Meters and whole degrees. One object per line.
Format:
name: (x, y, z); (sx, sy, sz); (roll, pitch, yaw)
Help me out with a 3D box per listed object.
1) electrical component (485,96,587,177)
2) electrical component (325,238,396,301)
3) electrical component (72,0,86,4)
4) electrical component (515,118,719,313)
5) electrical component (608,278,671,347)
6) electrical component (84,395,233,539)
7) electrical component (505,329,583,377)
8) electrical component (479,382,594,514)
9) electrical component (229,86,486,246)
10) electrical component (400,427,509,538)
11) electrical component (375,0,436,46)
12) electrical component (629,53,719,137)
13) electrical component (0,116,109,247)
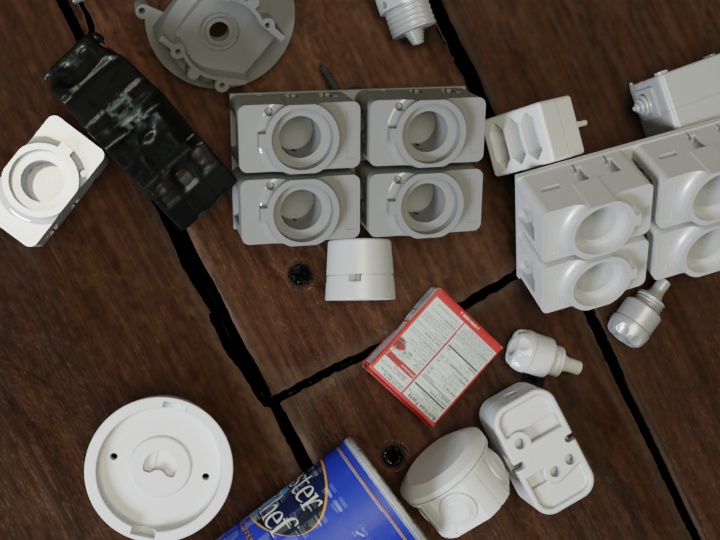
electrical component: (0.151, -0.110, 0.864); (0.077, 0.066, 0.047); (-18, 94, -37)
electrical component: (0.000, 0.000, 0.845); (0.055, 0.055, 0.047); (-1, 88, -9)
electrical component: (-0.164, -0.273, 0.810); (0.150, 0.062, 0.089); (-22, 94, -8)
electrical component: (0.221, -0.041, 0.847); (0.186, 0.060, 0.105); (-16, 133, -8)
electrical component: (0.235, 0.033, 0.891); (0.035, 0.035, 0.061); (39, 83, -7)
electrical component: (-0.152, 0.146, 0.820); (0.108, 0.060, 0.108); (0, 91, -8)
electrical component: (0.152, 0.072, 0.879); (0.061, 0.035, 0.035); (18, 88, -12)
electrical component: (0.140, 0.141, 0.865); (0.054, 0.059, 0.095); (-28, 95, -7)
electrical component: (-0.001, -0.080, 0.818); (0.186, 0.060, 0.105); (-4, 109, -13)
electrical component: (0.076, 0.166, 0.847); (0.080, 0.080, 0.051); (-40, 102, -6)
electrical component: (0.033, -0.217, 0.851); (0.043, 0.043, 0.081); (-19, 94, -8)
electrical component: (0.270, -0.138, 0.879); (0.096, 0.062, 0.061); (-20, 94, -8)
electrical component: (-0.236, -0.065, 0.806); (0.050, 0.056, 0.089); (38, 86, -8)
